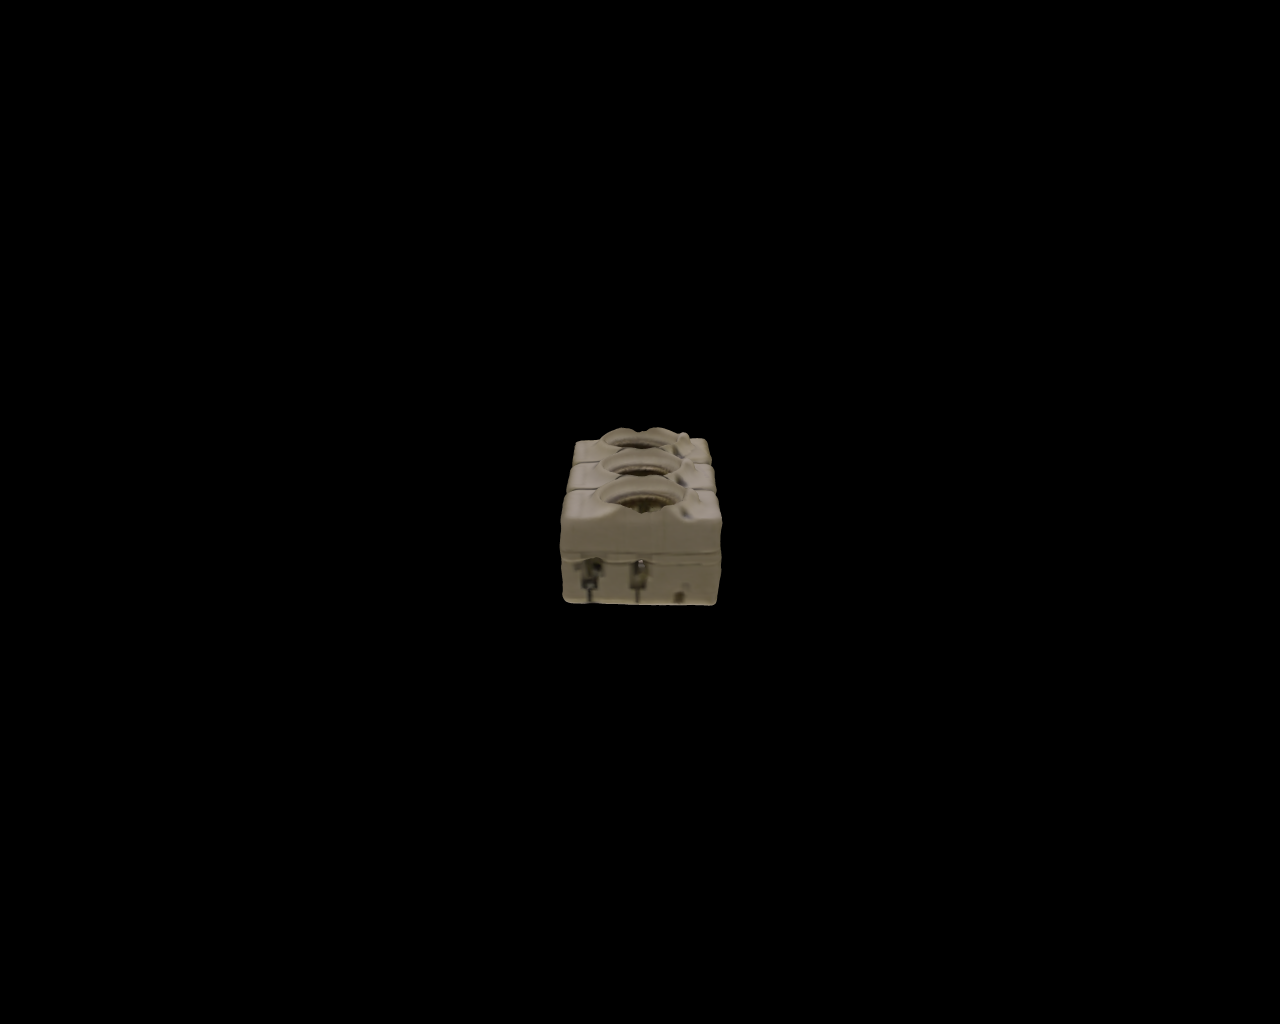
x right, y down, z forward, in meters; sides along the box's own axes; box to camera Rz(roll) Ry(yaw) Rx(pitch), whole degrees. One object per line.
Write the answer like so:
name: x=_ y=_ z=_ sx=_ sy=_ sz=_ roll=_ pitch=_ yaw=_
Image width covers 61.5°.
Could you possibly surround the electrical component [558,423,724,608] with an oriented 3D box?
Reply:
electrical component: x=0.001 y=-0.003 z=0.650 sx=0.089 sy=0.061 sz=0.150 roll=0 pitch=21 yaw=0
